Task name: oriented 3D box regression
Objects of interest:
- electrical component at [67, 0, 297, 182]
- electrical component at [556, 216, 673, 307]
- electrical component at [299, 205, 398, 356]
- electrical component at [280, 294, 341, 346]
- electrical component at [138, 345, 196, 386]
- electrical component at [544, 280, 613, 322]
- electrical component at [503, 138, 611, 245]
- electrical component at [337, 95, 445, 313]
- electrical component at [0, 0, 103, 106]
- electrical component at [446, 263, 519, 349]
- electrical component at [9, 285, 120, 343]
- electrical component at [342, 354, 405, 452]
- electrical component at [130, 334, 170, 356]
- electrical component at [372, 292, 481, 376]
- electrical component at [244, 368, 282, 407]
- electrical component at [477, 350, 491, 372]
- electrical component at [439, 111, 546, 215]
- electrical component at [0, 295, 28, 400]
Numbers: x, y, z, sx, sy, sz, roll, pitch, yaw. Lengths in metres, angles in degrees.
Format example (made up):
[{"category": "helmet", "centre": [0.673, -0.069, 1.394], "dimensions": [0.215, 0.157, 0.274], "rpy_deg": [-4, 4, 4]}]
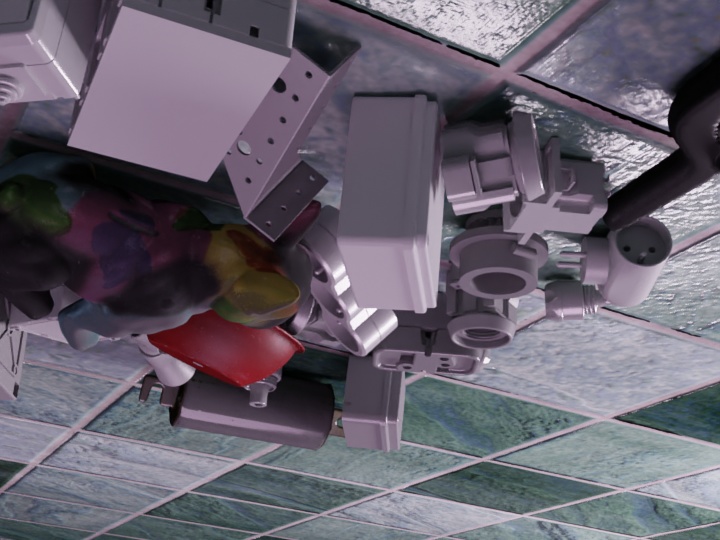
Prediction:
[{"category": "electrical component", "centre": [-0.103, -0.119, 0.608], "dimensions": [0.089, 0.061, 0.150], "rpy_deg": [14, 154, -20]}, {"category": "electrical component", "centre": [0.193, -0.007, 0.830], "dimensions": [0.079, 0.043, 0.077], "rpy_deg": [3, 156, 3]}, {"category": "electrical component", "centre": [0.000, 0.000, 0.853], "dimensions": [0.052, 0.074, 0.138], "rpy_deg": [33, 156, 40]}, {"category": "electrical component", "centre": [-0.037, 0.032, 0.935], "dimensions": [0.057, 0.058, 0.078], "rpy_deg": [14, 154, -27]}, {"category": "electrical component", "centre": [-0.199, 0.086, 1.101], "dimensions": [0.044, 0.044, 0.065], "rpy_deg": [-2, 150, 14]}, {"category": "electrical component", "centre": [0.188, 0.025, 0.912], "dimensions": [0.061, 0.035, 0.035], "rpy_deg": [-3, 155, 10]}, {"category": "electrical component", "centre": [0.135, -0.052, 0.743], "dimensions": [0.064, 0.042, 0.081], "rpy_deg": [4, 156, -8]}, {"category": "electrical component", "centre": [0.022, -0.041, 0.703], "dimensions": [0.056, 0.108, 0.108], "rpy_deg": [2, 155, 9]}, {"category": "electrical component", "centre": [-0.178, -0.130, 0.554], "dimensions": [0.062, 0.096, 0.061], "rpy_deg": [-2, 152, 14]}, {"category": "electrical component", "centre": [0.104, 0.032, 0.913], "dimensions": [0.058, 0.057, 0.078], "rpy_deg": [-11, 152, 30]}, {"category": "electrical component", "centre": [-0.258, 0.030, 0.970], "dimensions": [0.062, 0.061, 0.096], "rpy_deg": [-10, 160, 29]}, {"category": "electrical component", "centre": [0.016, 0.142, 1.144], "dimensions": [0.057, 0.078, 0.113], "rpy_deg": [5, 156, 5]}, {"category": "electrical component", "centre": [-0.190, 0.060, 1.037], "dimensions": [0.077, 0.043, 0.079], "rpy_deg": [25, 148, -38]}, {"category": "electrical component", "centre": [0.060, 0.057, 0.970], "dimensions": [0.095, 0.059, 0.053], "rpy_deg": [4, 155, 0]}, {"category": "electrical component", "centre": [-0.102, 0.109, 1.109], "dimensions": [0.048, 0.062, 0.048], "rpy_deg": [3, 155, 2]}, {"category": "electrical component", "centre": [0.096, 0.075, 1.036], "dimensions": [0.061, 0.035, 0.035], "rpy_deg": [25, 148, -33]}, {"category": "electrical component", "centre": [0.085, -0.069, 0.684], "dimensions": [0.057, 0.058, 0.078], "rpy_deg": [-10, -164, 14]}, {"category": "electrical component", "centre": [-0.341, 0.051, 0.964], "dimensions": [0.056, 0.108, 0.108], "rpy_deg": [1, 155, 1]}]
